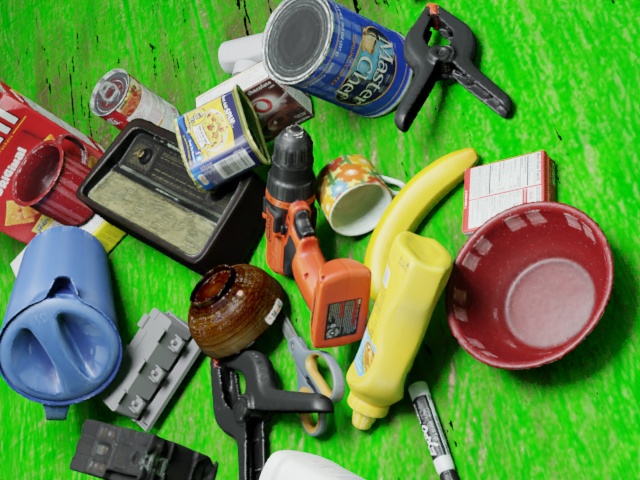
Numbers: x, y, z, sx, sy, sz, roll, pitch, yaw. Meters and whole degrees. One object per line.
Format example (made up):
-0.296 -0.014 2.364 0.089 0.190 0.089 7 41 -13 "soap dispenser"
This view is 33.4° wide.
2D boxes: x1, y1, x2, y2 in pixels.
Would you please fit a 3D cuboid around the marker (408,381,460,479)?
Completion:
0.107 0.186 0.983 0.020 0.020 0.121 -33 51 20 "marker"

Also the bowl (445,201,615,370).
0.196 0.048 0.961 0.162 0.055 0.162 -18 57 30 "bowl"

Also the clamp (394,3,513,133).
0.141 -0.184 1.130 0.120 0.039 0.171 2 58 4 "clamp"

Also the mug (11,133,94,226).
-0.327 -0.079 1.357 0.093 0.081 0.117 -5 63 37 "mug"

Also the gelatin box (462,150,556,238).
0.184 -0.041 1.036 0.089 0.030 0.073 -12 59 33 "gelatin box"

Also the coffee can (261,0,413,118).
0.021 -0.199 1.159 0.103 0.140 0.103 -11 73 40 "coffee can"

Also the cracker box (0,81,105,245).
-0.400 -0.097 1.398 0.164 0.213 0.072 -52 46 3 "cracker box"

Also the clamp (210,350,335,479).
-0.061 0.170 1.092 0.165 0.036 0.210 -56 37 21 "clamp"

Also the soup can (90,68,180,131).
-0.238 -0.168 1.385 0.069 0.102 0.068 -18 57 30 "soup can"

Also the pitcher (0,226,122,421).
-0.302 0.086 1.250 0.149 0.145 0.243 -39 25 7 "pitcher"

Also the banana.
0.094 -0.013 1.092 0.070 0.037 0.198 24 84 21 "banana"

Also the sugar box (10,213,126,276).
-0.325 0.005 1.401 0.176 0.048 0.093 -47 48 12 "sugar box"

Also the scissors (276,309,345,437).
-0.024 0.132 1.112 0.202 0.016 0.096 34 117 61 "scissors"

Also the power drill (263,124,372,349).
-0.007 0.001 1.073 0.057 0.184 0.188 -11 42 -16 "power drill"

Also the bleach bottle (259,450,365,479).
0.064 0.254 0.923 0.251 0.102 0.068 14 85 43 "bleach bottle"

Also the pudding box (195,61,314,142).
-0.078 -0.157 1.263 0.114 0.090 0.039 -27 52 24 "pudding box"

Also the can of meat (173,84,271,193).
-0.110 -0.111 1.189 0.084 0.057 0.102 -25 52 9 "can of meat"

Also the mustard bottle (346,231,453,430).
0.068 0.094 1.008 0.096 0.058 0.192 -94 21 -71 "mustard bottle"
